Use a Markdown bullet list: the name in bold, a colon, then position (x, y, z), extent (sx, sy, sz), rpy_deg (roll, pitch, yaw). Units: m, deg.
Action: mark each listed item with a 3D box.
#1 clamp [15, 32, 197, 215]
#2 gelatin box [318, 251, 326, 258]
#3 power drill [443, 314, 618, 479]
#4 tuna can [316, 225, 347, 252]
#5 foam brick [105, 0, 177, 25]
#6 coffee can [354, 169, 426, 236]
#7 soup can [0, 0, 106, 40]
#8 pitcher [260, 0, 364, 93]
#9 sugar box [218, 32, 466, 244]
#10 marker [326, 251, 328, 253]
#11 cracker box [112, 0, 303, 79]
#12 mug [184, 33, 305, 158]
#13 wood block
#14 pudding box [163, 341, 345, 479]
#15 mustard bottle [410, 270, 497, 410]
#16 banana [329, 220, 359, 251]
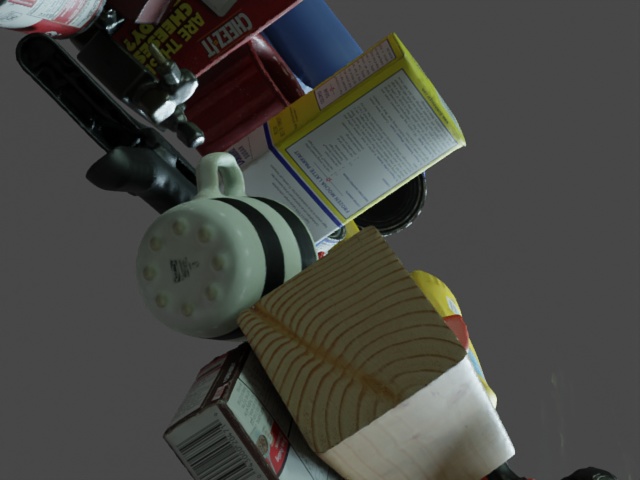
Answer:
- **clamp**: position (-0.114, -0.056, 0.641), extent (0.120, 0.039, 0.171), rpy_deg (59, 7, 22)
- **gelatin box**: position (0.011, 0.059, 0.828), extent (0.089, 0.030, 0.073), rpy_deg (54, 15, -11)
- **power drill**: position (0.117, 0.149, 0.751), extent (0.057, 0.185, 0.188), rpy_deg (-16, 63, -31)
- **tuna can**: position (-0.019, -0.025, 0.874), extent (0.086, 0.034, 0.086), rpy_deg (41, 24, -23)
- **foam brick**: position (-0.117, -0.172, 0.681), extent (0.053, 0.051, 0.078), rpy_deg (35, 11, -1)
- **coffee can**: position (0.062, -0.073, 1.144), extent (0.103, 0.103, 0.140), rpy_deg (54, 14, -12)
- **soup can**: position (-0.170, -0.151, 0.596), extent (0.068, 0.068, 0.102), rpy_deg (58, 14, 4)
- **pitcher**: position (-0.048, -0.190, 0.986), extent (0.144, 0.149, 0.243), rpy_deg (-18, 65, -30)
- **sugar box**: position (0.008, -0.061, 0.776), extent (0.093, 0.176, 0.048), rpy_deg (49, 18, -33)
- **marker**: position (-0.006, 0.001, 0.919), extent (0.020, 0.020, 0.121), rpy_deg (41, 21, -48)
- **cracker box**: position (-0.116, -0.226, 0.748), extent (0.213, 0.164, 0.072), rpy_deg (55, 16, -8)
- **mug**: position (-0.068, -0.114, 0.834), extent (0.117, 0.081, 0.093), rpy_deg (57, 14, 0)
- **wood block**: position (0.041, 0.089, 0.617), extent (0.091, 0.090, 0.206), rpy_deg (56, 0, 29)
- **pudding box**: position (-0.026, 0.118, 0.550), extent (0.113, 0.039, 0.090), rpy_deg (58, 11, -9)
- **mustard bottle**: position (0.123, 0.120, 1.014), extent (0.096, 0.058, 0.191), rpy_deg (51, 14, -38)
- **banana**: position (0.033, 0.025, 0.945), extent (0.198, 0.037, 0.069), rpy_deg (65, 2, 33)
